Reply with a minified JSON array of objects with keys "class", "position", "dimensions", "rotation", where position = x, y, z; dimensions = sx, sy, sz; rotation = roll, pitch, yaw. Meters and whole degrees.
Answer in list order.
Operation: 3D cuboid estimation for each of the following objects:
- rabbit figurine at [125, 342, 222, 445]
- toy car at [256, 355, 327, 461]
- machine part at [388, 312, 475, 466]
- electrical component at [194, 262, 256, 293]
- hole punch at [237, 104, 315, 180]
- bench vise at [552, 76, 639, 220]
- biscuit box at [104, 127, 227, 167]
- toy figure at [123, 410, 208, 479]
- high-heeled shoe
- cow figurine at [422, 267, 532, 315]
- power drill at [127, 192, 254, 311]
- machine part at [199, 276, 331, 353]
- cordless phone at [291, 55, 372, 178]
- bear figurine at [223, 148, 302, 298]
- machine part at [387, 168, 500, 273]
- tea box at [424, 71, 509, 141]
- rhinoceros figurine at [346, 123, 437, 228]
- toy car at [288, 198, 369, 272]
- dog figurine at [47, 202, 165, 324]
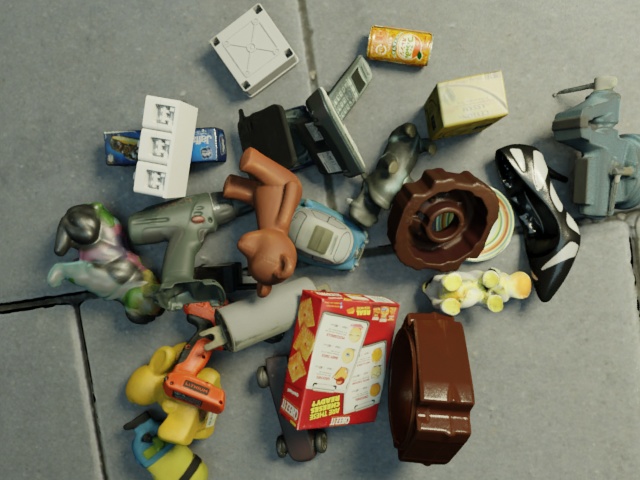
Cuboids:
[{"class":"rabbit figurine","position":[-0.269,0.263,0.948],"dimensions":[0.173,0.122,0.162],"rotation":[11,92,23]},{"class":"toy car","position":[-0.050,0.298,0.958],"dimensions":[0.089,0.053,0.202],"rotation":[-14,96,16]},{"class":"machine part","position":[0.165,0.230,0.842],"dimensions":[0.087,0.200,0.201],"rotation":[4,50,-4]},{"class":"electrical component","position":[-0.160,0.066,0.940],"dimensions":[0.119,0.075,0.047],"rotation":[-3,94,9]},{"class":"hole punch","position":[-0.071,-0.167,0.920],"dimensions":[0.116,0.092,0.142],"rotation":[-11,98,38]},{"class":"bench vise","position":[0.486,-0.144,0.853],"dimensions":[0.241,0.129,0.223],"rotation":[-1,84,-15]},{"class":"biscuit box","position":[-0.269,-0.162,0.940],"dimensions":[0.203,0.063,0.059],"rotation":[-2,95,6]},{"class":"toy figure","position":[-0.278,0.389,0.971],"dimensions":[0.089,0.082,0.180],"rotation":[-34,88,8]},{"class":"high-heeled shoe","position":[0.338,-0.032,0.874],"dimensions":[0.145,0.086,0.248],"rotation":[15,77,-16]},{"class":"cow figurine","position":[0.263,0.083,0.904],"dimensions":[0.167,0.098,0.068],"rotation":[-3,91,-13]},{"class":"power drill","position":[-0.199,0.007,0.887],"dimensions":[0.232,0.086,0.207],"rotation":[-7,60,-6]},{"class":"machine part","position":[-0.085,0.122,0.899],"dimensions":[0.243,0.079,0.079],"rotation":[-20,92,-25]},{"class":"cordless phone","position":[0.050,-0.208,0.899],"dimensions":[0.184,0.089,0.146],"rotation":[-56,129,-30]},{"class":"bear figurine","position":[-0.093,-0.022,0.833],"dimensions":[0.132,0.120,0.196],"rotation":[23,57,-20]},{"class":"machine part","position":[0.192,-0.030,0.855],"dimensions":[0.179,0.056,0.179],"rotation":[-7,121,-11]},{"class":"tea box","position":[0.222,-0.204,0.840],"dimensions":[0.098,0.169,0.068],"rotation":[-10,92,7]},{"class":"rhinoceros figurine","position":[0.111,-0.109,0.889],"dimensions":[0.073,0.112,0.190],"rotation":[34,82,-30]},{"class":"toy car","position":[-0.002,-0.003,0.908],"dimensions":[0.162,0.103,0.109],"rotation":[25,97,5]},{"class":"dog figurine","position":[-0.341,0.043,0.942],"dimensions":[0.219,0.108,0.191],"rotation":[13,92,0]}]
